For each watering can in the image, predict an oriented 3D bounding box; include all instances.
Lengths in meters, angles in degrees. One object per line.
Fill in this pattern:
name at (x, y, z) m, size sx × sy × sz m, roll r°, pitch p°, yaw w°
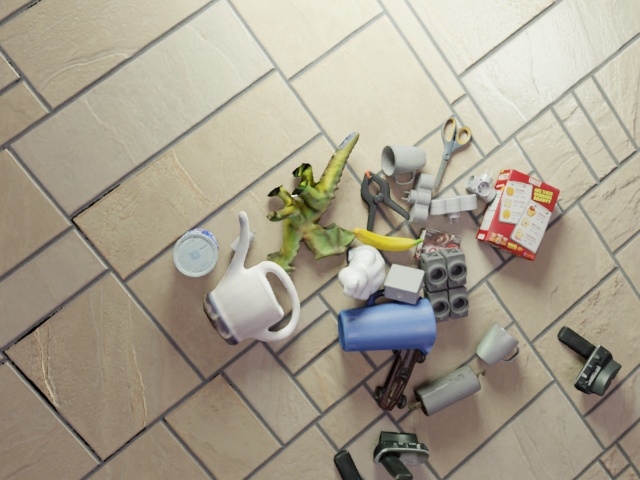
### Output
watering can at (-0.190, 0.120, 1.283) m, size 0.225 × 0.105 × 0.344 m, roll -29°, pitch 105°, yaw -8°

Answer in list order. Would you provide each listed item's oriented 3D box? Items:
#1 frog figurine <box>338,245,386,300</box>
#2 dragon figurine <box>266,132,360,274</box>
frog figurine at (0.110, 0.086, 1.310) m, size 0.123 × 0.160 × 0.136 m, roll 13°, pitch 99°, yaw 3°
dragon figurine at (0.004, -0.067, 1.338) m, size 0.411 × 0.124 × 0.239 m, roll -40°, pitch 117°, yaw -5°
